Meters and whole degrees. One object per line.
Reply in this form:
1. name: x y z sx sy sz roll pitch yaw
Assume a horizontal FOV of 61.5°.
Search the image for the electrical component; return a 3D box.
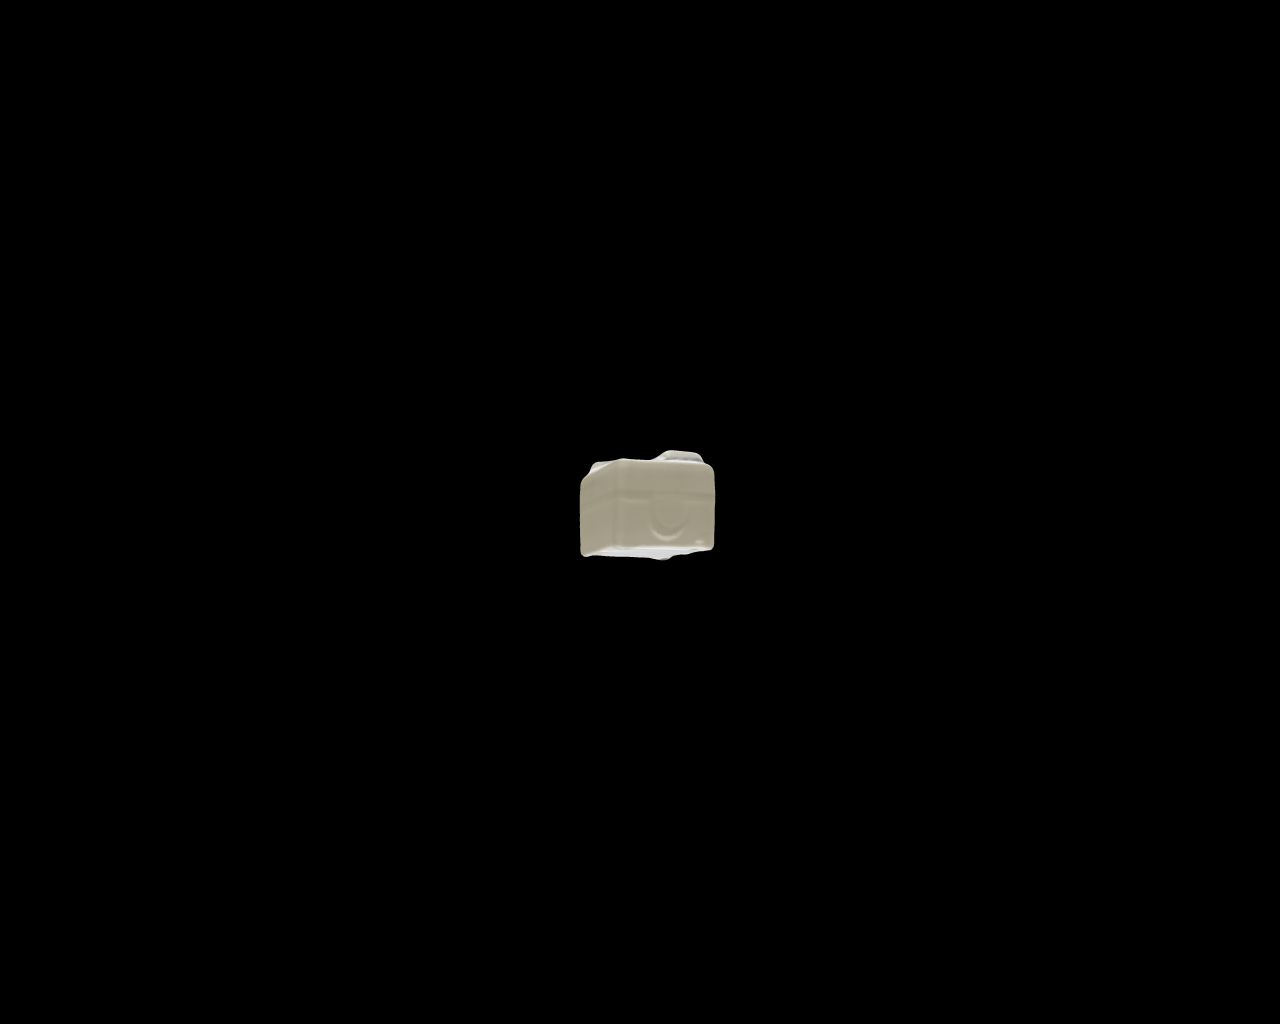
1. electrical component: 0.001 -0.003 0.650 0.062 0.061 0.096 2 -7 -19
